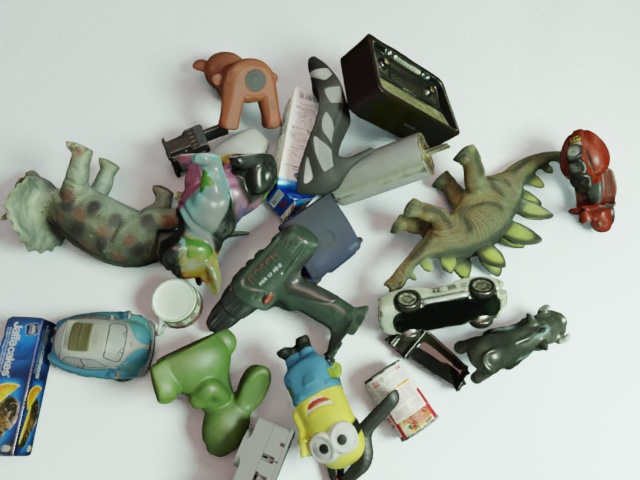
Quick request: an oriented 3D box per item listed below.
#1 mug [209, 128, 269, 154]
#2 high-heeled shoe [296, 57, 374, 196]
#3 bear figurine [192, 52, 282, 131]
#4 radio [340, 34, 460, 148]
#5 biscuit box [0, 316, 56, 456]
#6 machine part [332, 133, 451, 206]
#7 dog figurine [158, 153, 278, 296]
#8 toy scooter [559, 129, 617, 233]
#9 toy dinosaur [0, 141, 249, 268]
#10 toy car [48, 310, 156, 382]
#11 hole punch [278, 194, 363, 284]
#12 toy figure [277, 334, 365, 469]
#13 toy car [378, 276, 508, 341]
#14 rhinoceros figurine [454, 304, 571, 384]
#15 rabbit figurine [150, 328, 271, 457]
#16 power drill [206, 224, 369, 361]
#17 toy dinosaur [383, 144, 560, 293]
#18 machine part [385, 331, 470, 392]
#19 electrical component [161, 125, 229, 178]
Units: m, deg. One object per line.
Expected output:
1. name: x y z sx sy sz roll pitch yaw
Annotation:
1. mug: -0.132 -0.142 0.953 0.109 0.081 0.107 39 63 1
2. high-heeled shoe: -0.013 -0.190 0.904 0.145 0.086 0.249 -26 67 -1
3. bear figurine: -0.157 -0.276 0.983 0.120 0.196 0.131 -9 110 -30
4. radio: 0.141 -0.251 0.933 0.229 0.073 0.131 14 57 -43
5. biscuit box: -0.457 0.219 0.814 0.059 0.062 0.202 3 69 -2
6. machine part: 0.102 -0.117 0.910 0.243 0.079 0.079 -19 68 24
7. dog figurine: -0.157 -0.029 0.843 0.191 0.109 0.219 -5 103 -36
8. toy scooter: 0.446 -0.091 0.897 0.135 0.075 0.183 -26 100 -47
9. toy dinosaur: -0.339 -0.026 0.888 0.405 0.131 0.192 26 87 -2
10. toy car: -0.341 0.154 0.822 0.162 0.103 0.109 6 68 -1
11. hole punch: -0.002 -0.003 0.897 0.142 0.092 0.116 -36 77 -17
12. toy figure: 0.004 0.226 0.754 0.082 0.089 0.180 -40 61 24
13. toy car: 0.189 0.103 0.829 0.202 0.073 0.056 -10 31 -2
14. rhinoceros figurine: 0.298 0.154 0.827 0.190 0.112 0.073 -14 64 -27
15. rabbit figurine: -0.153 0.230 0.808 0.159 0.121 0.170 -24 89 -17
16. power drill: -0.044 0.107 0.841 0.207 0.086 0.232 38 104 9
17. toy dinosaur: 0.282 -0.055 0.918 0.471 0.105 0.198 -42 83 -20
18. machine part: 0.178 0.180 0.856 0.139 0.039 0.084 41 68 15
19. electrical component: -0.215 -0.166 0.962 0.119 0.074 0.048 -21 70 -11
